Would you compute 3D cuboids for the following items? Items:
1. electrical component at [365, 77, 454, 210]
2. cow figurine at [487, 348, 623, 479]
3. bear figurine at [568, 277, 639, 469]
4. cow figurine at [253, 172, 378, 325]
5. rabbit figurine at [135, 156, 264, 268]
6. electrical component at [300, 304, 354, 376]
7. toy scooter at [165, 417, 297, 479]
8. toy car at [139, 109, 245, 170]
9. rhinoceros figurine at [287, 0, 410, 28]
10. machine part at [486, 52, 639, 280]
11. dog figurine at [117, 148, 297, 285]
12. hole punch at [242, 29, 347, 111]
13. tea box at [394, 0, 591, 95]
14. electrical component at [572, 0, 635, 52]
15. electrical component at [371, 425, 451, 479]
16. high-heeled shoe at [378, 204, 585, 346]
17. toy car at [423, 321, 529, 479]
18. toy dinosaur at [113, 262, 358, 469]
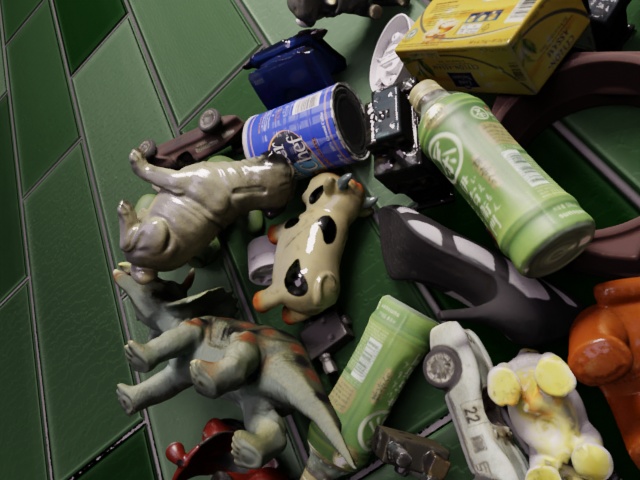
[{"bbox_3d":[0.100,-0.109,0.602,0.058,0.134,0.115,-15,65,30],"label":"electrical component"},{"bbox_3d":[0.203,0.175,0.451,0.068,0.098,0.167,-24,78,19],"label":"cow figurine"},{"bbox_3d":[0.299,0.067,0.402,0.196,0.132,0.120,-30,95,26],"label":"bear figurine"},{"bbox_3d":[-0.001,-0.002,0.652,0.127,0.085,0.195,-18,48,38],"label":"cow figurine"},{"bbox_3d":[-0.163,-0.054,0.778,0.159,0.121,0.170,12,64,35],"label":"rabbit figurine"},{"bbox_3d":[0.010,0.112,0.643,0.063,0.021,0.094,-39,50,16],"label":"electrical component"},{"bbox_3d":[-0.095,0.260,0.585,0.184,0.135,0.075,37,93,38],"label":"toy scooter"},{"bbox_3d":[-0.199,-0.145,0.853,0.202,0.089,0.053,-14,62,28],"label":"toy car"},{"bbox_3d":[0.040,-0.334,0.715,0.112,0.073,0.190,22,42,38],"label":"rhinoceros figurine"},{"bbox_3d":[0.257,-0.074,0.510,0.201,0.087,0.201,15,79,38],"label":"machine part"},{"bbox_3d":[-0.129,-0.026,0.651,0.191,0.121,0.172,5,89,5],"label":"dog figurine"},{"bbox_3d":[-0.028,-0.219,0.754,0.142,0.115,0.092,-10,74,32],"label":"hole punch"},{"bbox_3d":[0.170,-0.209,0.556,0.098,0.068,0.170,-51,32,-5],"label":"tea box"},{"bbox_3d":[0.269,-0.238,0.547,0.075,0.119,0.047,33,91,41],"label":"electrical component"},{"bbox_3d":[0.088,0.209,0.503,0.102,0.078,0.045,153,132,-76],"label":"electrical component"},{"bbox_3d":[0.156,0.020,0.567,0.249,0.145,0.086,-111,21,-56],"label":"high-heeled shoe"},{"bbox_3d":[0.149,0.171,0.490,0.056,0.073,0.202,-29,57,23],"label":"toy car"},{"bbox_3d":[-0.094,0.138,0.616,0.405,0.192,0.131,16,118,30],"label":"toy dinosaur"}]
